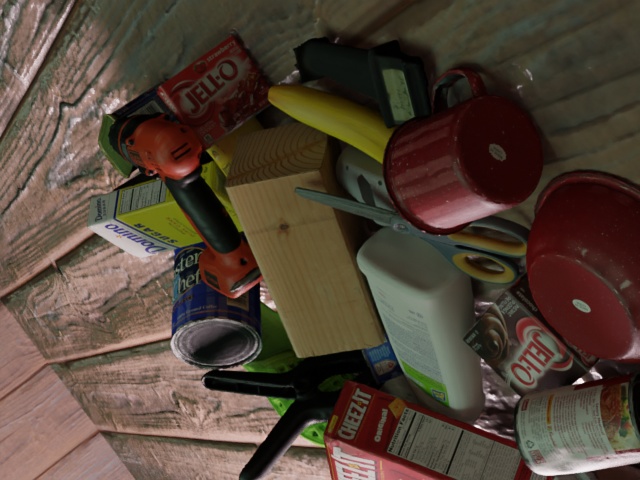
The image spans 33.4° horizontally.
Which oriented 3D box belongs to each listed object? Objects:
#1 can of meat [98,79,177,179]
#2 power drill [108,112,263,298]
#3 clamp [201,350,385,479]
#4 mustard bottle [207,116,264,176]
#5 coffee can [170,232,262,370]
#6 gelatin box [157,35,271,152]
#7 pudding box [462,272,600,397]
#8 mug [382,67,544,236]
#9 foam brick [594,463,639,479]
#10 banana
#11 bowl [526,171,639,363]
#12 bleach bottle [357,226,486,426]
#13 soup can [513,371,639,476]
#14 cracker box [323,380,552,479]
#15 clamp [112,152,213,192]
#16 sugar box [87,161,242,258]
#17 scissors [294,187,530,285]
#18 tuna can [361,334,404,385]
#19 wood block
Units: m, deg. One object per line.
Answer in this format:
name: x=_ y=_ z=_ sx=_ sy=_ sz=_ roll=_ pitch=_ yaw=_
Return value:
can of meat: x=-0.197 y=-0.126 z=1.201 sx=0.057 sy=0.083 sz=0.102 roll=51 pitch=156 yaw=4
power drill: x=-0.131 y=-0.039 z=1.039 sx=0.187 sy=0.057 sz=0.185 roll=58 pitch=165 yaw=-23
clamp: x=-0.024 y=0.165 z=1.167 sx=0.165 sy=0.209 sz=0.036 roll=51 pitch=163 yaw=45
mustard bottle: x=-0.053 y=-0.056 z=1.076 sx=0.191 sy=0.058 sz=0.096 roll=54 pitch=160 yaw=-5
coffee can: x=-0.118 y=0.062 z=1.219 sx=0.103 sy=0.103 sz=0.140 roll=85 pitch=-179 yaw=-51
gelatin box: x=-0.097 y=-0.137 z=1.003 sx=0.073 sy=0.089 sz=0.030 roll=54 pitch=165 yaw=-5
pudding box: x=0.178 y=0.085 z=0.889 sx=0.090 sy=0.039 sz=0.114 roll=46 pitch=155 yaw=11
mug: x=0.104 y=-0.067 z=0.768 sx=0.082 sy=0.093 sz=0.117 roll=-20 pitch=70 yaw=60
foam brick: x=0.265 y=0.180 z=0.854 sx=0.078 sy=0.051 sz=0.053 roll=13 pitch=136 yaw=54
banana: x=0.035 y=-0.088 z=0.875 sx=0.198 sy=0.069 sz=0.037 roll=38 pitch=115 yaw=44
bowl: x=0.201 y=0.033 z=0.758 sx=0.162 sy=0.055 sz=0.162 roll=39 pitch=153 yaw=25
bleach bottle: x=0.105 y=0.101 z=1.013 sx=0.103 sy=0.068 sz=0.251 roll=33 pitch=152 yaw=38
soup can: x=0.211 y=0.144 z=0.830 sx=0.102 sy=0.068 sz=0.068 roll=-19 pitch=110 yaw=37
cracker box: x=0.114 y=0.233 z=1.062 sx=0.214 sy=0.072 sz=0.164 roll=19 pitch=153 yaw=14
clamp: x=-0.166 y=-0.077 z=1.188 sx=0.039 sy=0.120 sz=0.172 roll=67 pitch=155 yaw=17
sugar box: x=-0.160 y=-0.030 z=1.175 sx=0.176 sy=0.048 sz=0.093 roll=-17 pitch=147 yaw=29
scissors: x=0.081 y=-0.003 z=0.884 sx=0.202 sy=0.016 sz=0.096 roll=9 pitch=148 yaw=27
tuna can: x=0.058 y=0.102 z=1.084 sx=0.086 sy=0.034 sz=0.086 roll=-23 pitch=-89 yaw=-87
wood block: x=-0.006 y=0.002 z=0.994 sx=0.091 sy=0.090 sz=0.206 roll=-10 pitch=126 yaw=15
